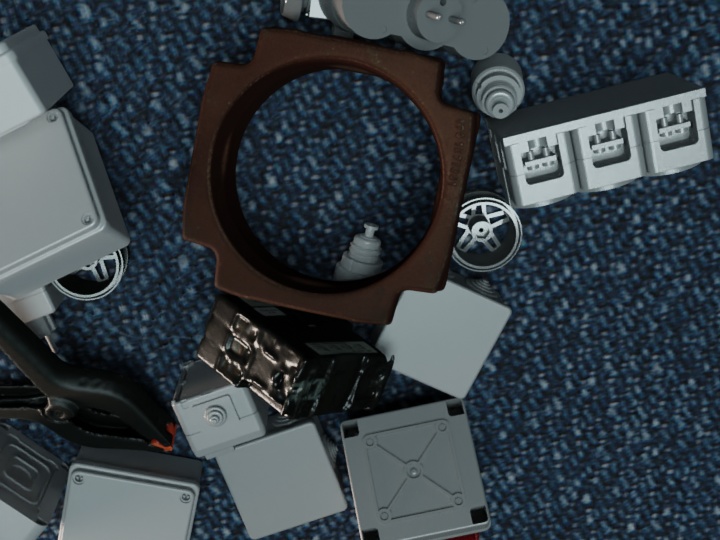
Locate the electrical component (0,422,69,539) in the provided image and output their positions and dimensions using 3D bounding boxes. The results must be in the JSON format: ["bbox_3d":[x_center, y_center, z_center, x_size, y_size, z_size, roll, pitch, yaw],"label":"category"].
[{"bbox_3d":[-0.295,0.187,0.885,0.078,0.113,0.057,38,100,-13],"label":"electrical component"}]

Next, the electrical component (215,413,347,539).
[{"bbox_3d":[-0.066,0.170,0.922,0.100,0.048,0.099,-19,108,4],"label":"electrical component"}]

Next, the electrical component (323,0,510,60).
[{"bbox_3d":[0.049,-0.185,0.776,0.138,0.074,0.052,5,107,-27],"label":"electrical component"}]

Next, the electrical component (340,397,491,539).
[{"bbox_3d":[0.046,0.171,0.898,0.109,0.056,0.108,-12,71,1],"label":"electrical component"}]

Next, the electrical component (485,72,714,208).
[{"bbox_3d":[0.181,-0.098,0.824,0.150,0.089,0.061,-14,108,2],"label":"electrical component"}]

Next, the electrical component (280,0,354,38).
[{"bbox_3d":[-0.030,-0.208,0.804,0.055,0.048,0.066,4,108,-11],"label":"electrical component"}]

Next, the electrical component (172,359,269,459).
[{"bbox_3d":[-0.111,0.110,0.876,0.062,0.096,0.061,-19,108,4],"label":"electrical component"}]

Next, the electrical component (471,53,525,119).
[{"bbox_3d":[0.105,-0.136,0.819,0.040,0.078,0.040,2,121,3],"label":"electrical component"}]

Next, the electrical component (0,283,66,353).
[{"bbox_3d":[-0.271,0.037,0.871,0.066,0.047,0.076,-20,107,4],"label":"electrical component"}]

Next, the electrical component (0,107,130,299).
[{"bbox_3d":[-0.246,-0.050,0.816,0.109,0.056,0.108,-25,71,6],"label":"electrical component"}]

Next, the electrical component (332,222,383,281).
[{"bbox_3d":[0.000,0.000,0.874,0.040,0.040,0.078,13,107,-6],"label":"electrical component"}]

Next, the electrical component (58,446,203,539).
[{"bbox_3d":[-0.199,0.213,0.927,0.109,0.056,0.108,11,107,-6],"label":"electrical component"}]

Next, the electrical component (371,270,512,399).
[{"bbox_3d":[0.064,0.045,0.887,0.100,0.048,0.099,24,105,-10],"label":"electrical component"}]

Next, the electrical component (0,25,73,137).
[{"bbox_3d":[-0.278,-0.126,0.787,0.109,0.108,0.056,-25,109,6],"label":"electrical component"}]
